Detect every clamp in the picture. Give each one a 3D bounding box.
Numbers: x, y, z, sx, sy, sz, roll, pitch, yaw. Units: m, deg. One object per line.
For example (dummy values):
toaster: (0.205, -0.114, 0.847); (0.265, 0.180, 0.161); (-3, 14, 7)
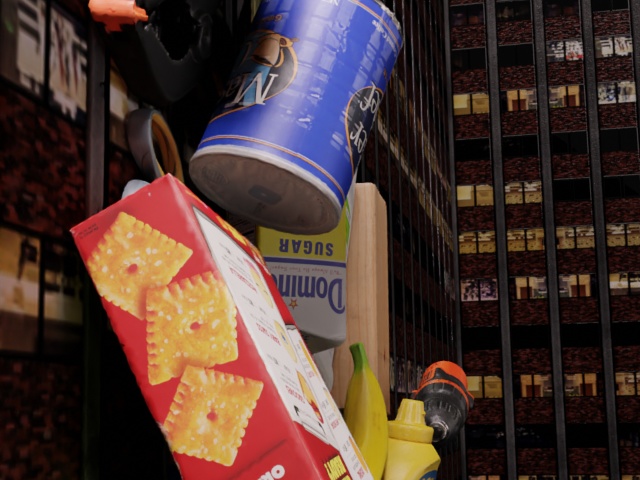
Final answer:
clamp: (-0.087, -0.121, 0.682); (0.209, 0.036, 0.164); (-34, 128, -72)

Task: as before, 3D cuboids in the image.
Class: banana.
banana: (0.025, 0.163, 0.828); (0.069, 0.037, 0.197); (55, 22, -21)

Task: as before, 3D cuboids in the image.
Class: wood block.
wood block: (0.016, 0.059, 1.000); (0.090, 0.090, 0.206); (48, 40, -73)

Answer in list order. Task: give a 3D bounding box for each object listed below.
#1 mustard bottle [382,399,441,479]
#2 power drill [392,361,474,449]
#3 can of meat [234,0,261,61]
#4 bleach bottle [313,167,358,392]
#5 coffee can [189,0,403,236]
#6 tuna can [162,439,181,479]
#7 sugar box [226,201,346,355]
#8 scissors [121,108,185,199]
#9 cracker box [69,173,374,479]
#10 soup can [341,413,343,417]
mustard bottle: (0.065, 0.229, 0.888); (0.096, 0.058, 0.191); (24, 72, -67)
power drill: (0.071, 0.204, 1.025); (0.057, 0.188, 0.184); (45, 12, 4)
can of meat: (-0.019, -0.152, 0.822); (0.102, 0.084, 0.057); (132, -42, -73)
bleach bottle: (-0.006, 0.001, 0.906); (0.102, 0.068, 0.250); (71, 25, -50)
coffee can: (-0.014, -0.088, 0.703); (0.102, 0.103, 0.140); (64, 42, -61)
tuna can: (-0.073, 0.141, 0.695); (0.086, 0.034, 0.086); (-3, 90, -78)
sugar box: (-0.024, -0.012, 0.786); (0.093, 0.048, 0.176); (21, 57, -41)
scissors: (-0.090, 0.006, 0.691); (0.202, 0.016, 0.096); (75, 18, -44)
cracker box: (-0.040, 0.088, 0.585); (0.214, 0.072, 0.164); (63, 5, 19)
soup can: (-0.021, 0.168, 0.853); (0.102, 0.068, 0.068); (-32, 118, -75)
